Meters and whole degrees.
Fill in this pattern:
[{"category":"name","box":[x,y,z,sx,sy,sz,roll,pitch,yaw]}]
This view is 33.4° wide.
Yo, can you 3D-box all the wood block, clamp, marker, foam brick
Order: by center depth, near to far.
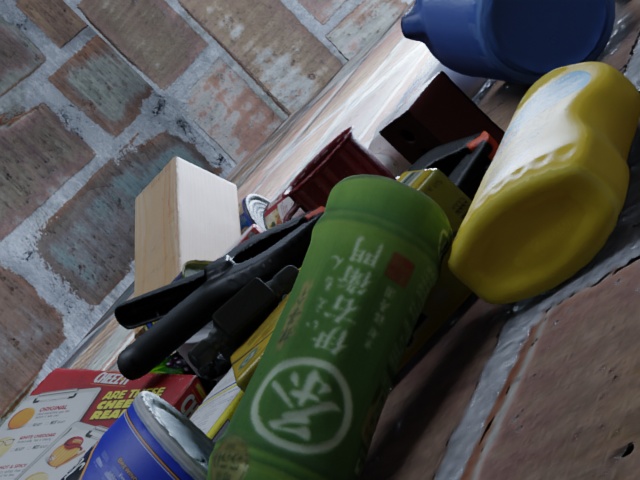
[{"category":"clamp","box":[0.061,-0.023,0.800,0.171,0.039,0.120,-40,36,8]},{"category":"marker","box":[-0.059,0.090,0.834,0.020,0.020,0.121,-42,-13,23]},{"category":"foam brick","box":[0.097,-0.082,0.841,0.051,0.078,0.053,-51,8,-27]},{"category":"clamp","box":[-0.080,0.039,0.865,0.210,0.036,0.164,-28,16,2]},{"category":"wood block","box":[-0.147,0.020,1.188,0.090,0.090,0.206,-42,38,31]}]

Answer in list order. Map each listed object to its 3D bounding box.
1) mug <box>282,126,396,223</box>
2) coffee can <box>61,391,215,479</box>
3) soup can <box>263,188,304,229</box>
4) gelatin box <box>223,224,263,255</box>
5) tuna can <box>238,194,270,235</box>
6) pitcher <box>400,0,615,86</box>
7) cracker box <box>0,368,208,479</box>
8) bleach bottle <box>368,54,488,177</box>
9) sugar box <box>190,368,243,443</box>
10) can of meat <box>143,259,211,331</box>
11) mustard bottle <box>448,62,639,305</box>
[{"category":"mug","box":[0.017,-0.036,0.981,0.117,0.081,0.093,-47,9,-13]},{"category":"coffee can","box":[-0.107,0.167,0.572,0.140,0.103,0.103,-47,9,-4]},{"category":"soup can","box":[-0.005,-0.038,1.144,0.102,0.068,0.068,-38,11,38]},{"category":"gelatin box","box":[-0.071,0.039,1.082,0.089,0.073,0.030,-45,8,6]},{"category":"tuna can","box":[-0.068,-0.013,1.269,0.034,0.086,0.086,-41,10,22]},{"category":"pitcher","box":[0.173,-0.199,0.907,0.149,0.145,0.243,-57,11,10]},{"category":"cracker box","box":[-0.190,0.192,0.781,0.164,0.072,0.213,-2,35,36]},{"category":"bleach bottle","box":[0.122,-0.149,1.084,0.250,0.068,0.103,-53,10,-30]},{"category":"sugar box","box":[-0.061,0.131,0.719,0.094,0.048,0.176,-35,10,50]},{"category":"can of meat","box":[-0.120,0.084,1.033,0.057,0.102,0.084,4,-38,-47]},{"category":"mustard bottle","box":[0.131,-0.048,0.585,0.096,0.058,0.191,-46,7,37]}]
